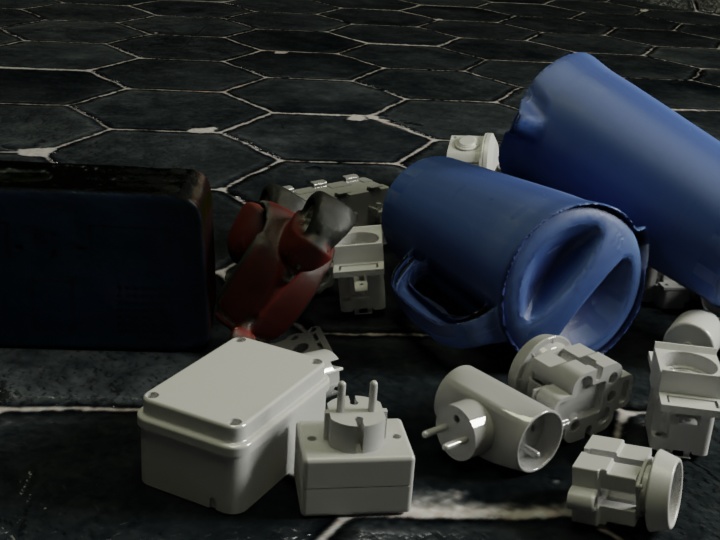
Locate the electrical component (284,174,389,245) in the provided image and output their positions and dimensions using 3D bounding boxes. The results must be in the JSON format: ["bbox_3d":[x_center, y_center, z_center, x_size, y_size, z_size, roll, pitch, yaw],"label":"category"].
[{"bbox_3d":[-0.030,-0.050,1.037,0.121,0.063,0.079,-14,27,-38],"label":"electrical component"}]

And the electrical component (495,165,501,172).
[{"bbox_3d":[0.147,-0.072,1.102,0.043,0.077,0.079,-10,24,-31],"label":"electrical component"}]

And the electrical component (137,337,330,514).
[{"bbox_3d":[-0.077,0.092,0.671,0.078,0.057,0.113,14,23,24],"label":"electrical component"}]

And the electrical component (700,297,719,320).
[{"bbox_3d":[0.324,0.011,0.964,0.043,0.043,0.081,7,21,9],"label":"electrical component"}]

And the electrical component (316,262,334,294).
[{"bbox_3d":[-0.049,-0.003,0.952,0.035,0.035,0.061,-10,23,-30],"label":"electrical component"}]

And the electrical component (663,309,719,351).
[{"bbox_3d":[0.269,0.051,0.857,0.040,0.040,0.078,15,24,26],"label":"electrical component"}]

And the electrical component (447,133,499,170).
[{"bbox_3d":[0.127,-0.113,1.204,0.051,0.080,0.080,3,21,14],"label":"electrical component"}]

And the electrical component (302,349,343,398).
[{"bbox_3d":[-0.039,0.076,0.746,0.040,0.040,0.046,23,23,40],"label":"electrical component"}]

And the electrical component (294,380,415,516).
[{"bbox_3d":[-0.003,0.100,0.637,0.066,0.076,0.047,0,22,-9],"label":"electrical component"}]

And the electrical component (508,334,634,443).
[{"bbox_3d":[0.140,0.079,0.742,0.078,0.058,0.057,-13,29,-35],"label":"electrical component"}]

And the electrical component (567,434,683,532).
[{"bbox_3d":[0.159,0.127,0.637,0.055,0.048,0.066,6,20,27],"label":"electrical component"}]

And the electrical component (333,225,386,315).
[{"bbox_3d":[0.000,0.000,0.910,0.042,0.063,0.081,-3,22,2],"label":"electrical component"}]

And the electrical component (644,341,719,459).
[{"bbox_3d":[0.217,0.087,0.722,0.042,0.063,0.081,6,21,8],"label":"electrical component"}]

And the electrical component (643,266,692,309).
[{"bbox_3d":[0.274,-0.006,0.981,0.058,0.057,0.078,1,21,-7],"label":"electrical component"}]

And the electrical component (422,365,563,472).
[{"bbox_3d":[0.076,0.100,0.695,0.079,0.043,0.077,-13,27,-37],"label":"electrical component"}]
